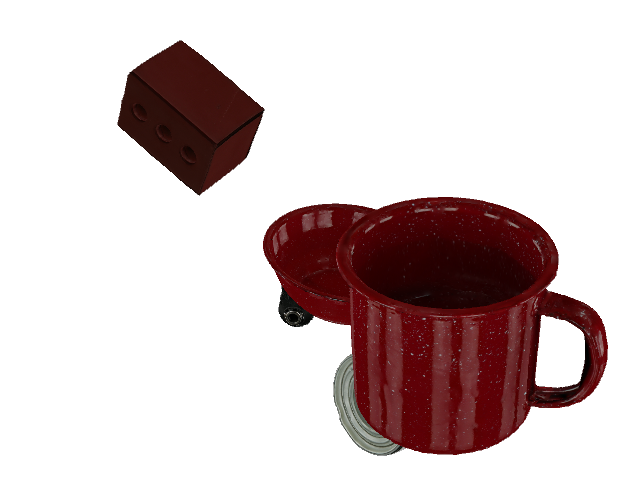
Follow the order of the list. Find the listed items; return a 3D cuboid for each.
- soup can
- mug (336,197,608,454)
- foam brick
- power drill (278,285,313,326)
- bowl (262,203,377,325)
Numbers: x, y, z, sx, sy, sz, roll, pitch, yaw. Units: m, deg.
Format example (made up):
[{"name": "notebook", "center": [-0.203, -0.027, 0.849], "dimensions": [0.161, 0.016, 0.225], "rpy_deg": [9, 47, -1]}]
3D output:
[{"name": "soup can", "center": [0.066, 0.093, 0.686], "dimensions": [0.102, 0.068, 0.069], "rpy_deg": [-12, 8, -41]}, {"name": "mug", "center": [0.065, 0.040, 0.464], "dimensions": [0.117, 0.081, 0.093], "rpy_deg": [11, 34, 21]}, {"name": "foam brick", "center": [-0.085, -0.081, 0.696], "dimensions": [0.051, 0.078, 0.053], "rpy_deg": [-42, -13, -37]}, {"name": "power drill", "center": [0.052, 0.040, 1.201], "dimensions": [0.188, 0.057, 0.184], "rpy_deg": [1, 29, 10]}, {"name": "bowl", "center": [0.025, 0.030, 0.992], "dimensions": [0.162, 0.055, 0.162], "rpy_deg": [5, 32, -3]}]
